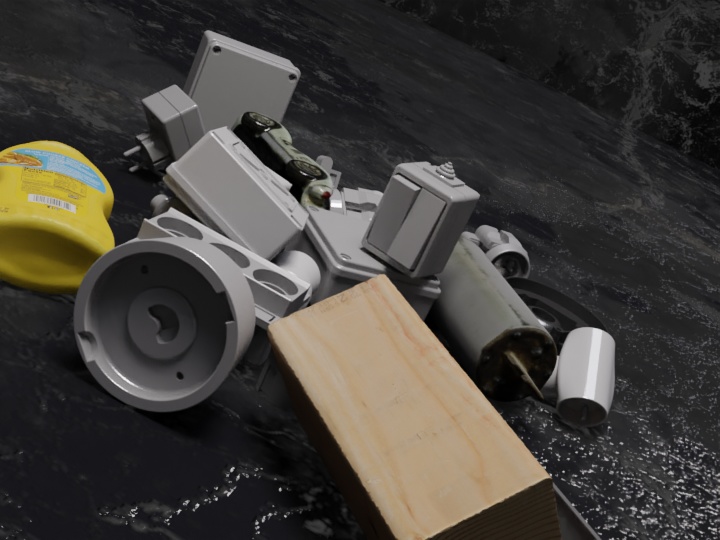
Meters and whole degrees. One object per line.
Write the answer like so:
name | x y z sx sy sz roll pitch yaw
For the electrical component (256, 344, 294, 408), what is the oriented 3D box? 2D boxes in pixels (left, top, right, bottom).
electrical component | -0.048 0.068 0.750 0.040 0.046 0.040 22 21 -9

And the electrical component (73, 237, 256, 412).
electrical component | -0.118 0.030 0.682 0.108 0.108 0.060 28 14 7

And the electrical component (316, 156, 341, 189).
electrical component | -0.053 -0.087 1.105 0.048 0.066 0.055 15 3 -28

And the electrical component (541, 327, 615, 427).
electrical component | 0.180 0.093 0.942 0.079 0.043 0.077 -3 46 23

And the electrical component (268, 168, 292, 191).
electrical component | -0.124 -0.074 0.985 0.096 0.061 0.061 35 22 24

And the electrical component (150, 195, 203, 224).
electrical component | -0.153 -0.041 0.897 0.043 0.043 0.062 3 29 -46

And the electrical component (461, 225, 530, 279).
electrical component | 0.147 -0.009 1.151 0.078 0.058 0.057 17 20 -23

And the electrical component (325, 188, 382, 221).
electrical component | -0.013 -0.047 1.050 0.057 0.058 0.078 10 50 -23

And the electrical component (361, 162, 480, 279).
electrical component | 0.052 -0.048 0.909 0.062 0.096 0.061 34 23 23

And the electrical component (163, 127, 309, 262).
electrical component | -0.098 -0.060 0.882 0.108 0.056 0.108 47 7 -7

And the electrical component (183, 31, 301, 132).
electrical component | -0.138 -0.195 1.196 0.109 0.108 0.056 16 20 -23

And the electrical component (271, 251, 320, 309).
electrical component | -0.059 0.013 0.872 0.045 0.045 0.055 26 21 1

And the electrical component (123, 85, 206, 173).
electrical component | -0.186 -0.116 1.012 0.076 0.083 0.047 -30 48 -19

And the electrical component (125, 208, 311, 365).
electrical component | -0.108 0.013 0.789 0.121 0.063 0.079 29 21 8

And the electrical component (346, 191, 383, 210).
electrical component | -0.004 -0.059 1.120 0.044 0.044 0.065 38 29 30

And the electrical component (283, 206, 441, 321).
electrical component | 0.000 0.000 0.957 0.109 0.056 0.108 14 23 -29
